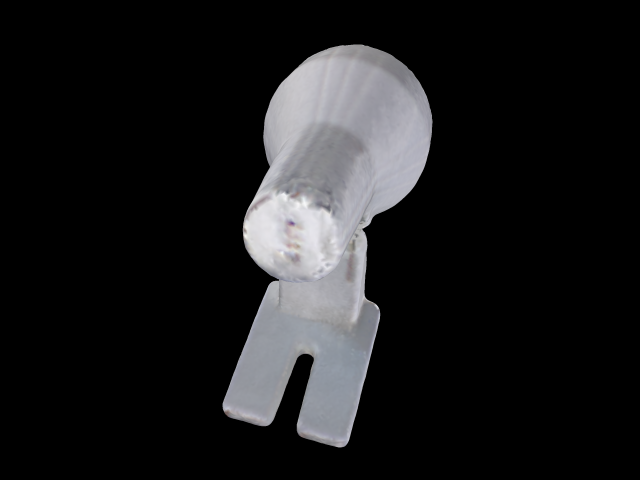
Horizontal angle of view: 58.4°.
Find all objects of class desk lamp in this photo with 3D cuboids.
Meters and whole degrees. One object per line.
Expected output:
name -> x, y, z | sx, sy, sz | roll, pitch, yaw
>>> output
desk lamp -> 0.004, 0.001, 0.400 | 0.117, 0.214, 0.203 | 11, 51, 9
